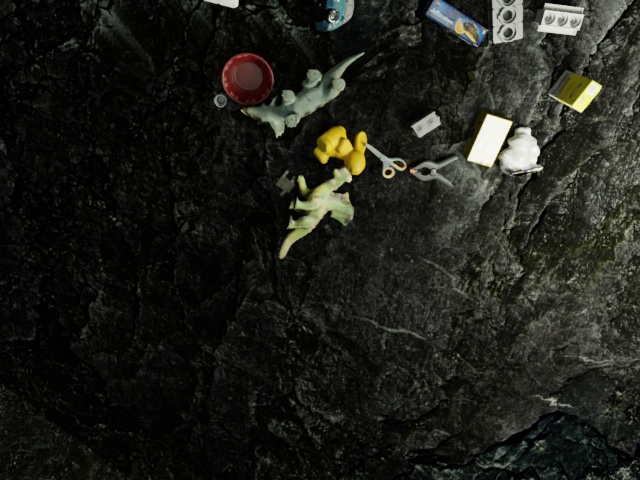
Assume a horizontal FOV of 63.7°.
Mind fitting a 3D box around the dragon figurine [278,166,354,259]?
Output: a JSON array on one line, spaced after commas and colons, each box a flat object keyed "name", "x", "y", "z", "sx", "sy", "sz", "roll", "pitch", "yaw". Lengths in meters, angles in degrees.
[{"name": "dragon figurine", "x": 0.006, "y": -0.092, "z": 1.825, "sx": 0.242, "sy": 0.125, "sz": 0.402, "roll": 8, "pitch": 121, "yaw": -16}]

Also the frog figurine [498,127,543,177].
[{"name": "frog figurine", "x": 0.678, "y": -0.300, "z": 1.760, "sx": 0.137, "sy": 0.122, "sz": 0.161, "roll": -11, "pitch": 81, "yaw": 13}]
